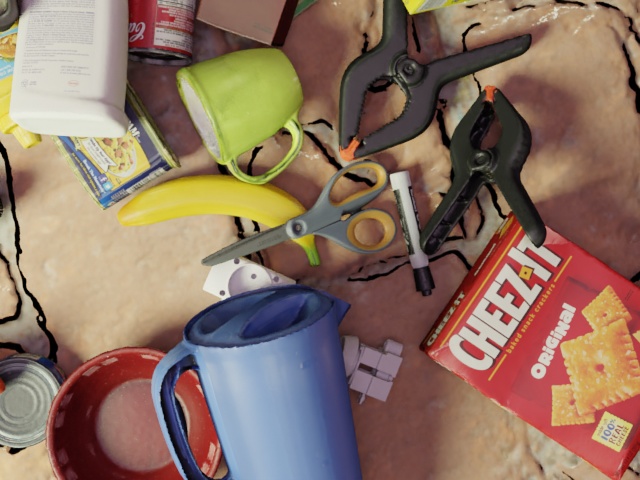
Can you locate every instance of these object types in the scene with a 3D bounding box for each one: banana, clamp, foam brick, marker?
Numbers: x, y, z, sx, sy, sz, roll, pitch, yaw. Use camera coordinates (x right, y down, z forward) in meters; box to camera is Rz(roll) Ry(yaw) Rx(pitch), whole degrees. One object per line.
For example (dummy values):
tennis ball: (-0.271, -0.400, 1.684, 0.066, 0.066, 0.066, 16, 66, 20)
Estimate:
banana: (-0.088, -0.028, 1.000, 0.197, 0.037, 0.069, 13, 88, -2)
clamp: (0.092, -0.157, 1.008, 0.164, 0.036, 0.210, 29, 85, -2)
clamp: (0.163, -0.062, 0.981, 0.120, 0.039, 0.171, 7, 74, 29)
foam brick: (-0.067, -0.215, 0.985, 0.078, 0.051, 0.053, 21, 103, 5)
marker: (0.089, -0.006, 1.017, 0.020, 0.020, 0.121, -13, 91, -3)

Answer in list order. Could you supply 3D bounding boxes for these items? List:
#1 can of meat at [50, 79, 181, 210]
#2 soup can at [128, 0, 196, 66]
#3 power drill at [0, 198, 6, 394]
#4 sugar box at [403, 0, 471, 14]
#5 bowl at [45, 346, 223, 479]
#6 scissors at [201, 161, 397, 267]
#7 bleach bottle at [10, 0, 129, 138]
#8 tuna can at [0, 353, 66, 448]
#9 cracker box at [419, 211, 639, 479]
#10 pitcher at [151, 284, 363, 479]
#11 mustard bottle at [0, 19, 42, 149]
can of meat: (-0.191, -0.089, 0.986, 0.084, 0.057, 0.102, -32, 91, 0)
soup can: (-0.147, -0.217, 0.981, 0.068, 0.068, 0.102, 5, 90, -3)
power drill: (-0.350, 0.062, 0.964, 0.184, 0.057, 0.188, -23, 77, 5)
sugar box: (0.084, -0.297, 0.973, 0.093, 0.048, 0.176, -20, 77, -36)
bowl: (-0.168, 0.177, 0.989, 0.162, 0.055, 0.162, 0, 90, -2)
scissors: (-0.006, 0.001, 0.984, 0.201, 0.016, 0.096, -38, 103, -21)
bleach bottle: (-0.209, -0.220, 0.941, 0.102, 0.068, 0.251, 3, 80, 6)
tuna can: (-0.278, 0.149, 0.995, 0.086, 0.034, 0.086, 0, 90, -2)
cracker box: (0.228, 0.097, 0.998, 0.213, 0.072, 0.164, 34, 88, -2)
pitcher: (-0.039, 0.173, 0.937, 0.149, 0.144, 0.243, -6, 108, 20)
mustard bottle: (-0.306, -0.173, 0.979, 0.096, 0.058, 0.191, -27, 91, -2)
